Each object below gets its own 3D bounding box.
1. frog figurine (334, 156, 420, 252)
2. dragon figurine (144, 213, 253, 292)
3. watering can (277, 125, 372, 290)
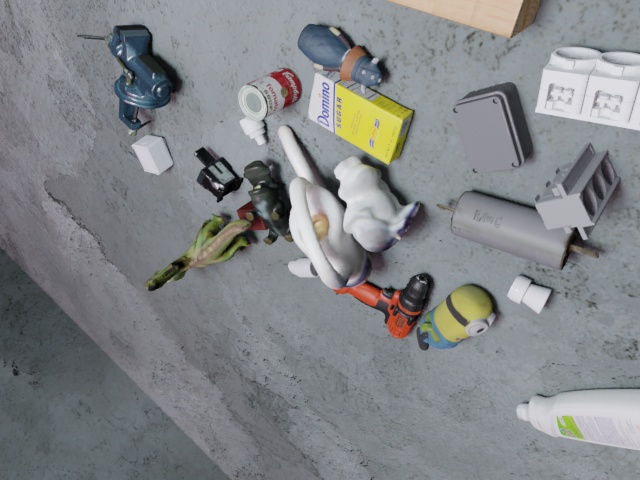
[{"bbox_3d":[0.080,-0.060,0.888,0.160,0.140,0.120,36,144,5],"label":"frog figurine"},{"bbox_3d":[-0.297,0.047,1.209,0.122,0.246,0.407,51,159,-6],"label":"dragon figurine"},{"bbox_3d":[0.003,-0.048,0.963,0.220,0.103,0.356,49,-159,-49],"label":"watering can"}]
